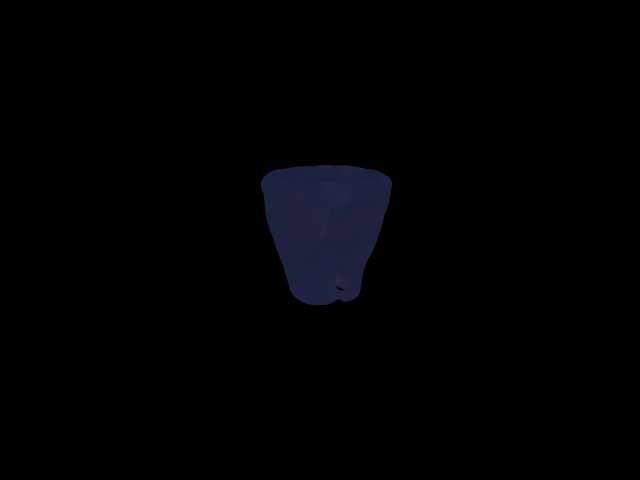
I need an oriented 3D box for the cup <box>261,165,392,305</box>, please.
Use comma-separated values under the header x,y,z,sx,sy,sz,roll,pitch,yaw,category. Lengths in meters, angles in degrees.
x,y,z,sx,sy,sz,roll,pitch,yaw,category
0.004,0.001,0.400,0.091,0.095,0.118,1,15,4,cup
